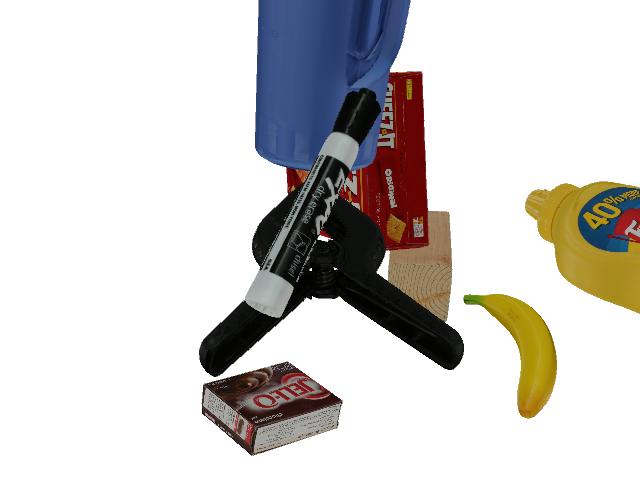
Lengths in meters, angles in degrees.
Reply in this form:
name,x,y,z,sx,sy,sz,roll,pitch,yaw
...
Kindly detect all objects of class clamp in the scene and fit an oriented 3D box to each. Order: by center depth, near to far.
name,x,y,z,sx,sy,sz,roll,pitch,yaw
clamp,0.011,0.023,0.734,0.164,0.036,0.210,3,34,1

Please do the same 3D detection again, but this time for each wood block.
name,x,y,z,sx,sy,sz,roll,pitch,yaw
wood block,0.148,0.033,1.597,0.091,0.090,0.206,4,24,4

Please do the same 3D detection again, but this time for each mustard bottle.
name,x,y,z,sx,sy,sz,roll,pitch,yaw
mustard bottle,0.205,0.007,0.662,0.096,0.058,0.192,-28,37,-29

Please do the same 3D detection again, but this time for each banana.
name,x,y,z,sx,sy,sz,roll,pitch,yaw
banana,0.215,0.114,1.140,0.069,0.037,0.198,-25,34,4

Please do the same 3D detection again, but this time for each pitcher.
name,x,y,z,sx,sy,sz,roll,pitch,yaw
pitcher,0.012,-0.183,0.903,0.145,0.243,0.149,9,17,11

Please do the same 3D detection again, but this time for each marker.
name,x,y,z,sx,sy,sz,roll,pitch,yaw
marker,-0.002,-0.021,0.507,0.020,0.121,0.020,24,-17,7

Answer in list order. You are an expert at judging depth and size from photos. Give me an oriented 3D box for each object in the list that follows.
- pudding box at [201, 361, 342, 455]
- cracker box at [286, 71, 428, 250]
name,x,y,z,sx,sy,sz,roll,pitch,yaw
pudding box,-0.049,0.166,1.068,0.113,0.039,0.090,-13,29,-38
cracker box,0.029,-0.084,1.068,0.072,0.164,0.214,-7,10,-20
